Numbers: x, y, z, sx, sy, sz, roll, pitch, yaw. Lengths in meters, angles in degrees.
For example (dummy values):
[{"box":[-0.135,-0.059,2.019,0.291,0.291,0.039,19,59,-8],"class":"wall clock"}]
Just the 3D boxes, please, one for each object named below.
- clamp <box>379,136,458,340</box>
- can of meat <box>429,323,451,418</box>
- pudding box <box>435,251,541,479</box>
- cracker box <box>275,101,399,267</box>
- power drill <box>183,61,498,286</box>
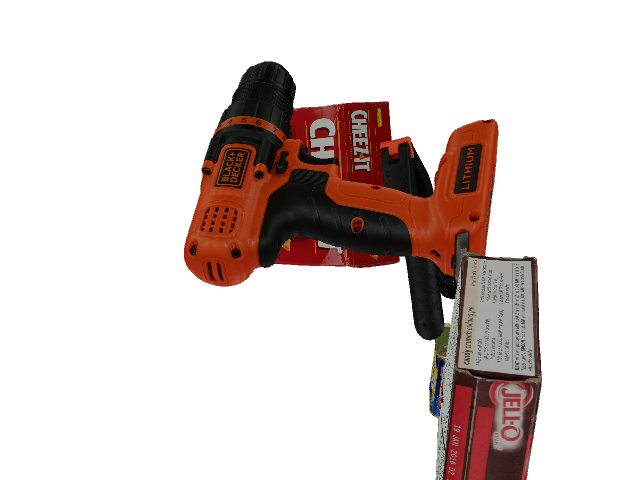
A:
[{"box":[0.085,-0.001,0.921,0.039,0.171,0.120,-17,19,17],"class":"clamp"},{"box":[0.161,0.159,1.282,0.057,0.084,0.102,7,19,4],"class":"can of meat"},{"box":[0.073,0.068,0.468,0.039,0.090,0.113,7,25,5],"class":"pudding box"},{"box":[-0.016,-0.057,1.129,0.071,0.164,0.214,-8,6,-37],"class":"cracker box"},{"box":[0.017,-0.044,0.687,0.188,0.184,0.057,4,-38,11],"class":"power drill"}]
